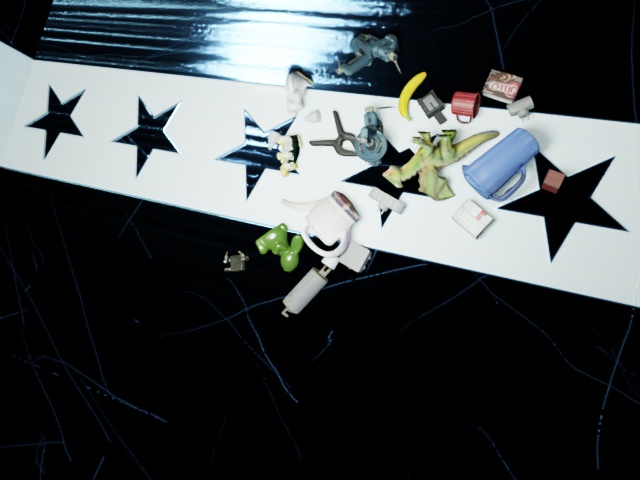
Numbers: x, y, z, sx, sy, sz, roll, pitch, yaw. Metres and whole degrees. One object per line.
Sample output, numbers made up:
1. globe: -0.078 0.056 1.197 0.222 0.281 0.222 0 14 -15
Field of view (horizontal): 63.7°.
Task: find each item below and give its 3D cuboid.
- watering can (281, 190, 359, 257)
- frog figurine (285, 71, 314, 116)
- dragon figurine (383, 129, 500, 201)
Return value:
1. watering can: 0.006 -0.096 1.907 0.223 0.103 0.353 -43 60 7
2. frog figurine: -0.101 -0.579 2.037 0.158 0.121 0.140 -53 35 13
3. dragon figurine: 0.423 -0.257 1.787 0.410 0.123 0.240 -2 105 -3
